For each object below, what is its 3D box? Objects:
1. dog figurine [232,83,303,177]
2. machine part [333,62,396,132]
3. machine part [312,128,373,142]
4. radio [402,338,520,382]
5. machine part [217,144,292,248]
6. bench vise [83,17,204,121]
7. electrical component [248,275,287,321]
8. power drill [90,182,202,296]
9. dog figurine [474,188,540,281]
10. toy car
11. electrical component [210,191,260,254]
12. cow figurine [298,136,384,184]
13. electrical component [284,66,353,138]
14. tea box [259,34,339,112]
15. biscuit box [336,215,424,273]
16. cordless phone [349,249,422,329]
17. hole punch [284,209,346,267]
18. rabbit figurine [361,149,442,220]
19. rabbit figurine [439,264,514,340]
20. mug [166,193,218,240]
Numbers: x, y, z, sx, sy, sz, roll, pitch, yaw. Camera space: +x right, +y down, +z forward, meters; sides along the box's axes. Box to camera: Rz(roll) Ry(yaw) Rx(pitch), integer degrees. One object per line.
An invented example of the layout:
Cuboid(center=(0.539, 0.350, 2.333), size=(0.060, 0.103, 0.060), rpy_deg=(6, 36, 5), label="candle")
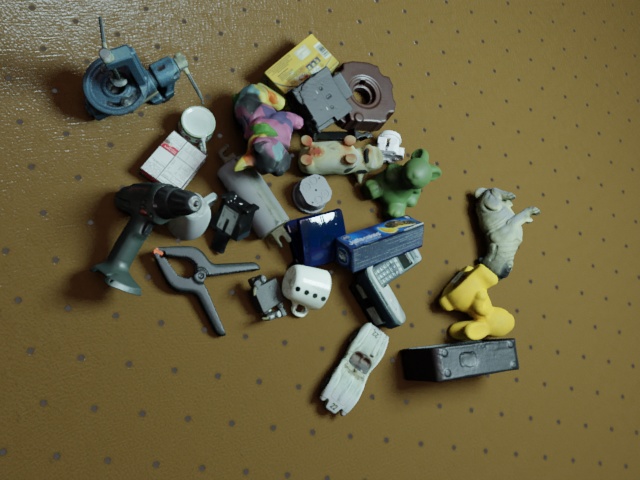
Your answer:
Cuboid(center=(-0.127, -0.217, 1.087), size=(0.191, 0.108, 0.219), rpy_deg=(43, 30, -7), label="dog figurine")
Cuboid(center=(0.099, -0.345, 1.292), size=(0.179, 0.056, 0.179), rpy_deg=(6, 73, -20), label="machine part")
Cuboid(center=(0.045, -0.239, 1.238), size=(0.139, 0.084, 0.039), rpy_deg=(-2, 102, -13), label="machine part")
Cuboid(center=(0.308, 0.258, 1.169), size=(0.229, 0.131, 0.073), rpy_deg=(-3, 79, -22), label="radio")
Cuboid(center=(-0.140, -0.090, 1.120), size=(0.079, 0.079, 0.243), rpy_deg=(-34, 90, -25), label="machine part")
Cuboid(center=(-0.354, -0.310, 1.019), size=(0.224, 0.240, 0.129), rpy_deg=(-19, 87, -8), label="bench vise")
Cuboid(center=(-0.106, 0.117, 1.083), size=(0.078, 0.045, 0.102), rpy_deg=(-20, 95, -38), label="electrical component")
Cuboid(center=(-0.321, -0.010, 0.968), size=(0.086, 0.232, 0.207), rpy_deg=(22, 87, -48), label="power drill")
Cuboid(center=(0.418, -0.016, 1.313), size=(0.173, 0.121, 0.190), rpy_deg=(32, 83, 25), label="dog figurine")
Cuboid(center=(0.072, 0.266, 1.117), size=(0.073, 0.056, 0.202), rpy_deg=(38, 66, -8), label="toy car")
Cuboid(center=(-0.179, -0.031, 1.086), size=(0.075, 0.119, 0.048), rpy_deg=(29, 27, 16), label="electrical component")
Cuboid(center=(0.047, -0.177, 1.203), size=(0.195, 0.127, 0.085), rpy_deg=(-3, 76, -7), label="cow figurine")
Cuboid(center=(0.005, -0.308, 1.178), size=(0.134, 0.058, 0.114), rpy_deg=(-41, 108, -22), label="electrical component")
Cuboid(center=(-0.049, -0.380, 1.236), size=(0.098, 0.068, 0.169), rpy_deg=(47, 67, -4), label="tea box")
Cuboid(center=(0.130, 0.005, 1.160), size=(0.203, 0.059, 0.062), rpy_deg=(-18, 122, -29), label="biscuit box")
Cuboid(center=(0.171, 0.099, 1.188), size=(0.184, 0.089, 0.146), rpy_deg=(-30, 88, -29), label="cordless phone")
Cuboid(center=(-0.002, -0.003, 1.146), size=(0.142, 0.092, 0.115), rpy_deg=(-17, 86, -28), label="hole punch")
Cuboid(center=(0.204, -0.131, 1.211), size=(0.159, 0.170, 0.121), rpy_deg=(-36, 91, -24), label="rabbit figurine")
Cuboid(center=(0.367, 0.160, 1.225), size=(0.173, 0.122, 0.162), rpy_deg=(43, 71, -6), label="rabbit figurine")
Cuboid(center=(-0.244, -0.055, 1.054), size=(0.109, 0.107, 0.081), rpy_deg=(-34, 91, -23), label="mug")
